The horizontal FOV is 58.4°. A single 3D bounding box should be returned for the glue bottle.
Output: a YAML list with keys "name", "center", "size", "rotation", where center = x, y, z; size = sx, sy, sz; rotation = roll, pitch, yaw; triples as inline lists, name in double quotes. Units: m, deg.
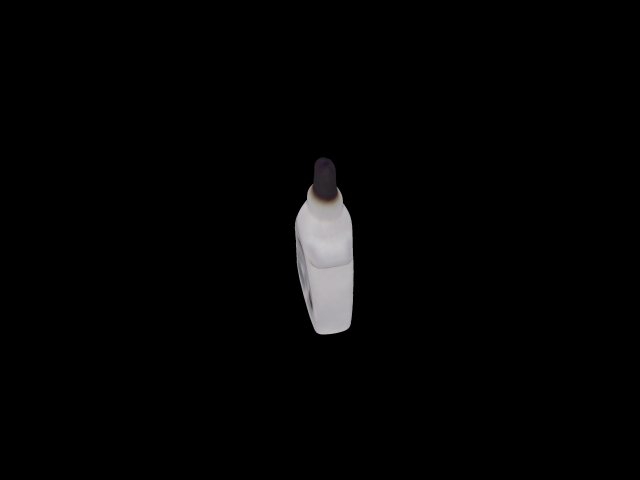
- name: "glue bottle"
  center: [0.004, 0.001, 0.400]
  size: [0.037, 0.173, 0.078]
  rotation: [-11, 60, -6]
